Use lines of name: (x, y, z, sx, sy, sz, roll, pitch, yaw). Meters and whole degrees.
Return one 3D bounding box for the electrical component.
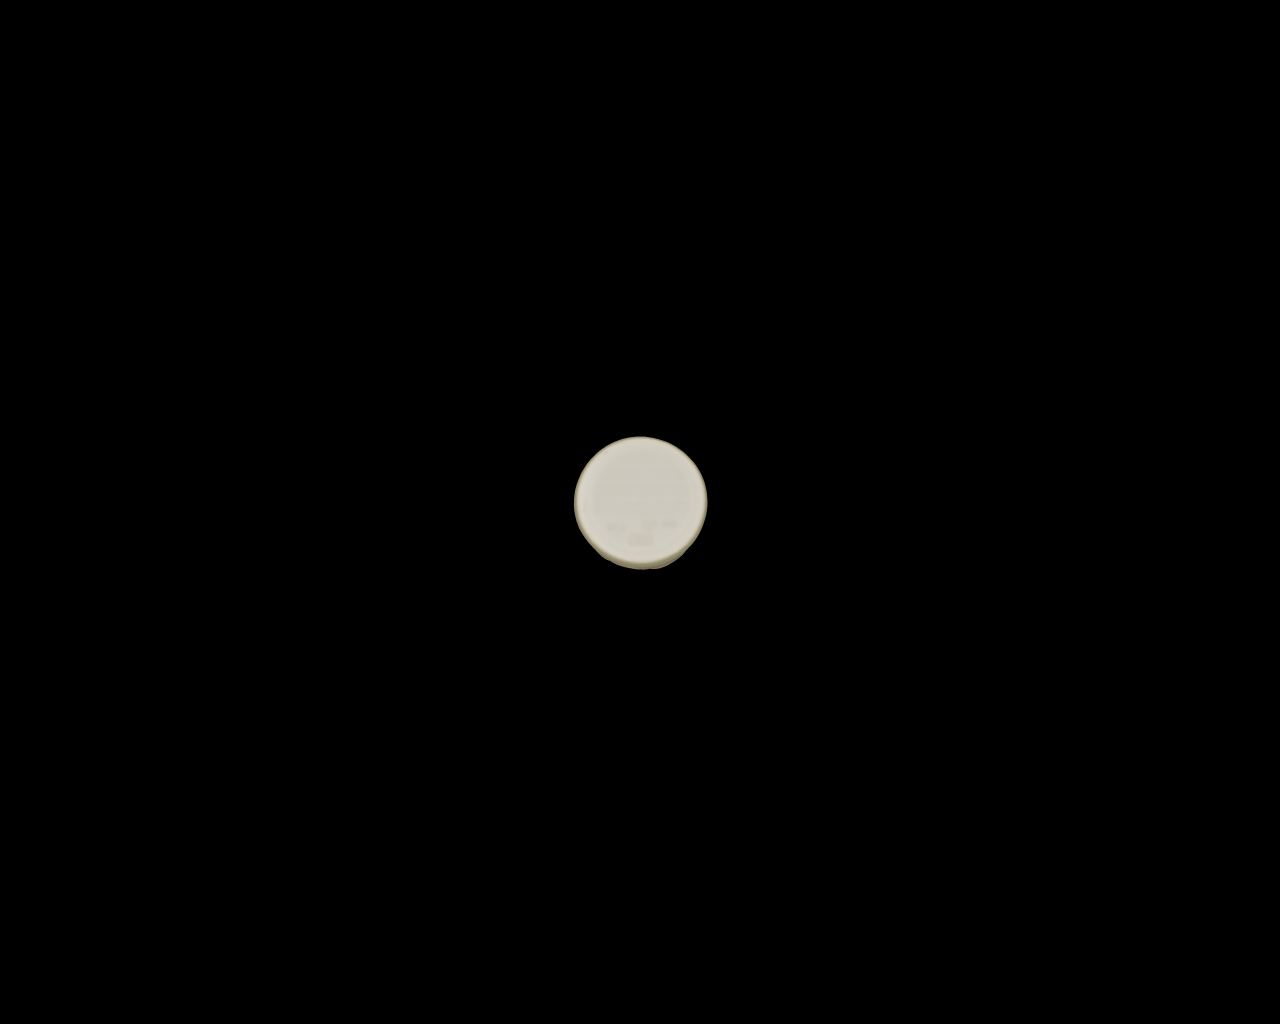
electrical component: (0.001, -0.003, 0.650, 0.080, 0.080, 0.051, 0, -12, 0)
